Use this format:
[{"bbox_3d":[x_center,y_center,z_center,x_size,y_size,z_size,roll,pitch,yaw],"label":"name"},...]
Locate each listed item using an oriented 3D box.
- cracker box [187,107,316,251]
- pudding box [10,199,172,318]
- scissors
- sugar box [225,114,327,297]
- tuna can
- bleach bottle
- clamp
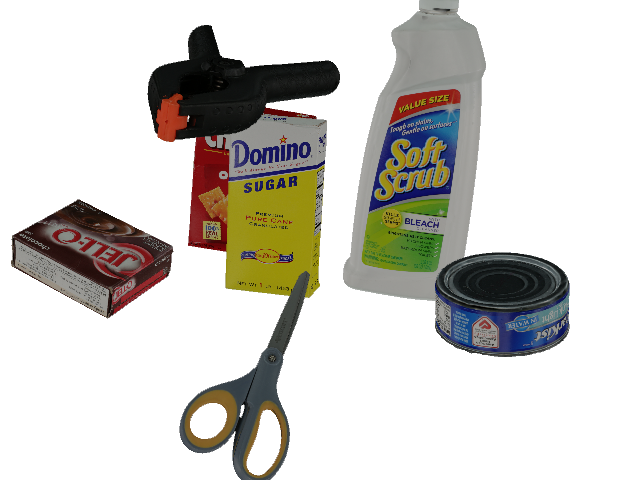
[{"bbox_3d":[-0.102,-0.085,1.564,0.164,0.214,0.072,10,21,7],"label":"cracker box"},{"bbox_3d":[-0.203,0.014,0.948,0.114,0.039,0.089,23,32,20],"label":"pudding box"},{"bbox_3d":[-0.060,0.103,0.875,0.096,0.201,0.016,10,-36,-9],"label":"scissors"},{"bbox_3d":[-0.045,-0.036,1.072,0.093,0.176,0.048,5,16,12],"label":"sugar box"},{"bbox_3d":[0.116,0.039,0.682,0.086,0.034,0.086,-3,23,1],"label":"tuna can"},{"bbox_3d":[0.077,-0.080,0.869,0.103,0.251,0.068,8,21,14],"label":"bleach bottle"},{"bbox_3d":[-0.074,-0.112,0.744,0.120,0.039,0.171,18,27,25],"label":"clamp"}]
